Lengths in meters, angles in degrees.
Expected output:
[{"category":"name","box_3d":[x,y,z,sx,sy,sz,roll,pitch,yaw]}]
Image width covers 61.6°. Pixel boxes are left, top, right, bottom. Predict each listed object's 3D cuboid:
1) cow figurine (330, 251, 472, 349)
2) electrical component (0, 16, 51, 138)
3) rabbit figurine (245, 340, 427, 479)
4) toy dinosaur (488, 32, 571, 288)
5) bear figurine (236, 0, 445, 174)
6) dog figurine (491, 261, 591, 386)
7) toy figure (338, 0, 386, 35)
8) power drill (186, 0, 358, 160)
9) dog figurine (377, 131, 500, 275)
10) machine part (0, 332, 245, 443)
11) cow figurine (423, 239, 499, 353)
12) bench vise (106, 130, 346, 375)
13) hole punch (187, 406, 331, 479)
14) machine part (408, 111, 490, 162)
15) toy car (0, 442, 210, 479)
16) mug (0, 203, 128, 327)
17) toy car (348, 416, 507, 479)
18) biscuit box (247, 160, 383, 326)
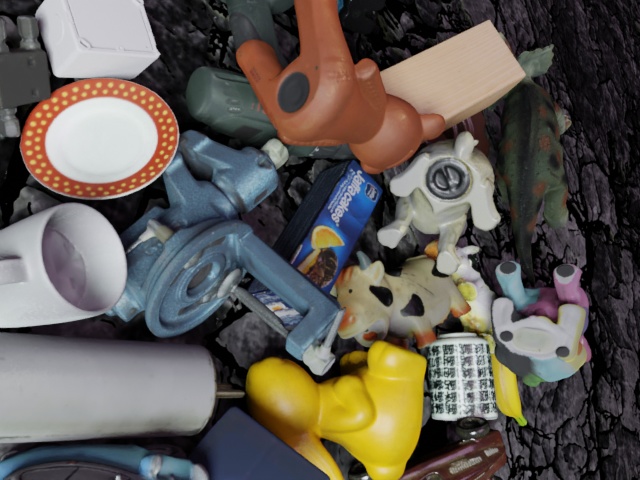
[{"category":"cow figurine","box_3d":[0.088,0.067,0.632,0.195,0.085,0.127,-19,80,-47]},{"category":"electrical component","box_3d":[-0.247,-0.133,0.439,0.063,0.021,0.093,-55,153,-64]},{"category":"rabbit figurine","box_3d":[0.004,0.173,0.538,0.173,0.122,0.162,17,76,-20]},{"category":"toy dinosaur","box_3d":[0.319,-0.147,0.829,0.192,0.131,0.405,40,46,-46]},{"category":"bear figurine","box_3d":[0.032,-0.143,0.544,0.196,0.120,0.132,0,66,-51]},{"category":"dog figurine","box_3d":[0.310,0.133,0.726,0.219,0.109,0.191,53,43,-42]},{"category":"toy figure","box_3d":[0.013,-0.327,0.657,0.089,0.082,0.180,19,38,-45]},{"category":"power drill","box_3d":[-0.044,-0.197,0.618,0.232,0.086,0.207,-1,85,-37]},{"category":"dog figurine","box_3d":[0.160,-0.074,0.662,0.121,0.172,0.190,34,36,2]},{"category":"machine part","box_3d":[-0.172,0.114,0.415,0.243,0.079,0.079,11,70,-36]},{"category":"cow figurine","box_3d":[0.204,0.064,0.741,0.098,0.068,0.167,-33,104,-47]},{"category":"bench vise","box_3d":[-0.068,0.016,0.470,0.241,0.128,0.224,37,56,19]},{"category":"hole punch","box_3d":[-0.062,0.213,0.428,0.142,0.092,0.116,29,43,22]},{"category":"machine part","box_3d":[0.184,-0.164,0.801,0.179,0.056,0.179,11,72,-36]},{"category":"toy car","box_3d":[-0.159,0.188,0.357,0.162,0.103,0.109,10,70,0]},{"category":"mug","box_3d":[-0.211,0.029,0.377,0.109,0.107,0.080,-30,102,-70]},{"category":"toy car","box_3d":[0.123,0.264,0.588,0.202,0.053,0.089,-14,90,-16]},{"category":"biscuit box","box_3d":[-0.001,-0.002,0.598,0.059,0.063,0.203,45,54,-22]}]
